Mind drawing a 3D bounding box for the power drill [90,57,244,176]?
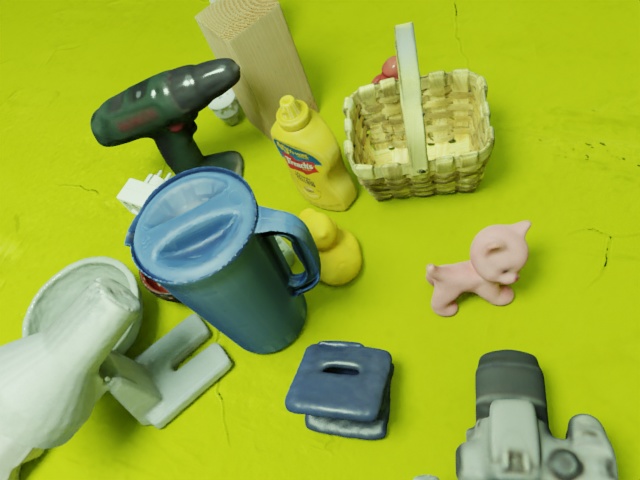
[{"bbox_3d":[-0.188,-0.153,0.809,0.229,0.209,0.075,-11,58,10],"label":"power drill"}]

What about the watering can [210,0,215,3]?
[{"bbox_3d":[-0.120,-0.381,0.934,0.101,0.194,0.172,-44,58,-11],"label":"watering can"}]

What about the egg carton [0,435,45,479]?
[{"bbox_3d":[-0.390,0.239,0.718,0.107,0.069,0.150,24,69,27],"label":"egg carton"}]

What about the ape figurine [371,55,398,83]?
[{"bbox_3d":[0.111,-0.230,0.837,0.076,0.092,0.077,-34,56,-5],"label":"ape figurine"}]

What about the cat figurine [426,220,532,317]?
[{"bbox_3d":[0.180,0.027,0.647,0.127,0.118,0.067,-15,57,8],"label":"cat figurine"}]

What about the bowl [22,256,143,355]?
[{"bbox_3d":[-0.301,0.110,0.766,0.167,0.075,0.167,-7,58,12],"label":"bowl"}]

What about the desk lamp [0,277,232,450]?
[{"bbox_3d":[-0.239,0.139,0.647,0.203,0.214,0.117,-41,57,-9],"label":"desk lamp"}]

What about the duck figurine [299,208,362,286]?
[{"bbox_3d":[0.007,0.003,0.732,0.077,0.086,0.104,-33,56,-4],"label":"duck figurine"}]

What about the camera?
[{"bbox_3d":[0.205,0.178,0.560,0.143,0.101,0.137,-2,60,15],"label":"camera"}]

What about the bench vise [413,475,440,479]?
[{"bbox_3d":[0.074,0.300,0.454,0.121,0.220,0.207,-20,56,4],"label":"bench vise"}]

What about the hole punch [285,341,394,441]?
[{"bbox_3d":[0.023,0.158,0.632,0.108,0.091,0.101,1,61,17],"label":"hole punch"}]
